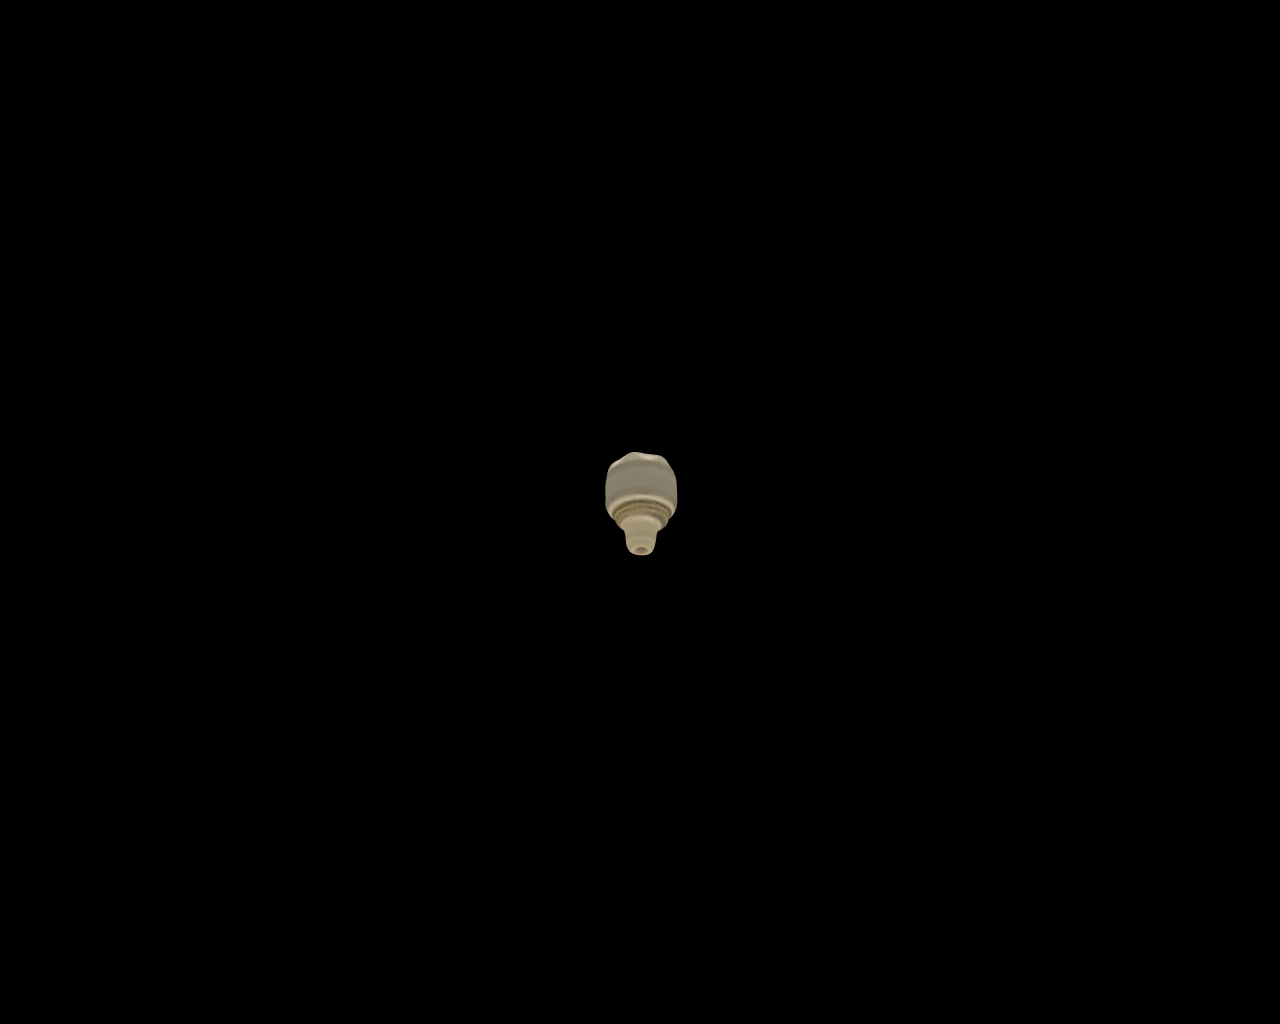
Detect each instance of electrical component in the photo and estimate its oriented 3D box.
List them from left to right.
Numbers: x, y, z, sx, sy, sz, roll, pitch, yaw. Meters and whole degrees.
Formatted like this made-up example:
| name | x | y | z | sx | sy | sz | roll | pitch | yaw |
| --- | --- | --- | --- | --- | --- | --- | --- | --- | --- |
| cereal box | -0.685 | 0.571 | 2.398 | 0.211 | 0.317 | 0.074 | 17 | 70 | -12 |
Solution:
| name | x | y | z | sx | sy | sz | roll | pitch | yaw |
| --- | --- | --- | --- | --- | --- | --- | --- | --- | --- |
| electrical component | 0.001 | -0.003 | 0.650 | 0.043 | 0.062 | 0.043 | 0 | -31 | 0 |
